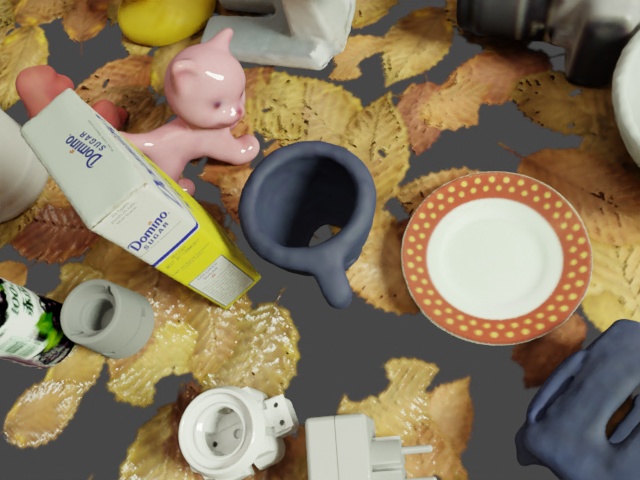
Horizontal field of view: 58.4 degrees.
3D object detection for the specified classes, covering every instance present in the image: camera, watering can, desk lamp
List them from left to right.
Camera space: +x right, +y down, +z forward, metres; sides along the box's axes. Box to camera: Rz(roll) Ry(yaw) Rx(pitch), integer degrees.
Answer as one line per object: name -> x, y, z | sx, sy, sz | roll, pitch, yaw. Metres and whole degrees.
watering can -> -0.322, -0.101, 0.462 | 0.101, 0.194, 0.173 | -15, 66, 7
desk lamp -> -0.027, -0.232, 0.437 | 0.202, 0.214, 0.118 | 9, 71, 16
camera -> 0.182, -0.210, 0.442 | 0.136, 0.101, 0.143 | 12, 72, 17

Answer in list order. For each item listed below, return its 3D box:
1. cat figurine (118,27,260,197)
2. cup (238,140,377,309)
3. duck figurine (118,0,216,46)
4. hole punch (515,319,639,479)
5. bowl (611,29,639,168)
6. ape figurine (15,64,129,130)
cat figurine -> -0.104, -0.102, 0.455 | 0.128, 0.118, 0.067 | -35, 65, -2
cup -> 0.004, 0.001, 0.402 | 0.091, 0.095, 0.117 | -22, 65, 4
duck figurine -> -0.157, -0.240, 0.539 | 0.104, 0.086, 0.077 | -8, 67, 10
hole punch -> 0.176, 0.106, 0.322 | 0.101, 0.091, 0.109 | 39, 81, 23
bowl -> 0.279, -0.081, 0.383 | 0.167, 0.075, 0.167 | -4, 68, 11
ape figurine -> -0.226, -0.117, 0.503 | 0.077, 0.092, 0.076 | 35, 80, 23
